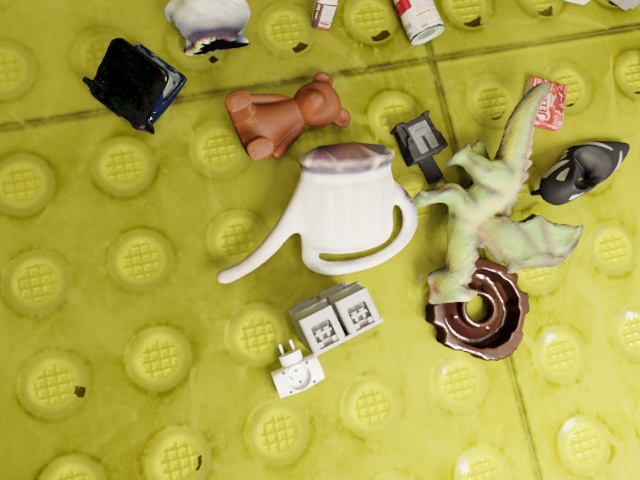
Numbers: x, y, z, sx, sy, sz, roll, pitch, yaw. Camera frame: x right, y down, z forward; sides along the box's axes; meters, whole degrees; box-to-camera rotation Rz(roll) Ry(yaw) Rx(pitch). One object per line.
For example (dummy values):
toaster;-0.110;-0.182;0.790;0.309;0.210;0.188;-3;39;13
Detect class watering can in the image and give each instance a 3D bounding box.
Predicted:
watering can;0.003;-0.041;0.824;0.349;0.105;0.221;-9;111;-18

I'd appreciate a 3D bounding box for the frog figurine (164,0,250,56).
frog figurine;-0.193;-0.402;0.861;0.137;0.123;0.159;-13;97;10

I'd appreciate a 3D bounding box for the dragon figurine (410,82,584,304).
dragon figurine;0.308;-0.059;0.839;0.410;0.121;0.245;-43;72;1
